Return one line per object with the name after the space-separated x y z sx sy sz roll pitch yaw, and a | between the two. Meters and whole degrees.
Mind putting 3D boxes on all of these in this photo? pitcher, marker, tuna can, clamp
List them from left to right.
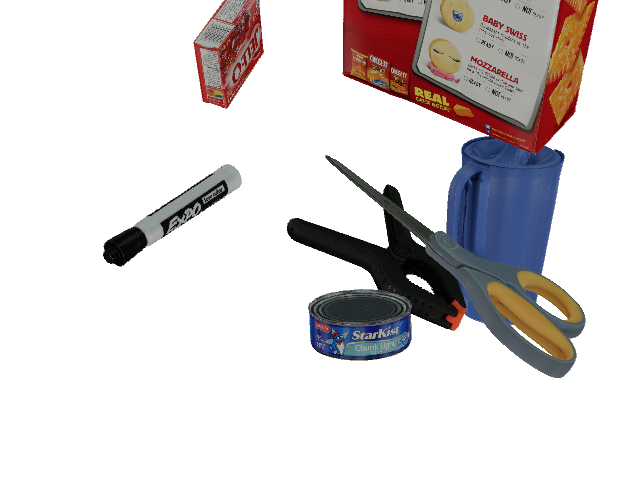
-0.098 -0.017 0.713 0.020 0.020 0.120 0 28 43 | marker
0.033 0.069 0.885 0.086 0.034 0.086 -2 15 0 | tuna can
0.073 0.022 1.169 0.164 0.036 0.210 -15 50 -33 | clamp
0.239 -0.010 1.435 0.149 0.243 0.145 4 23 4 | pitcher

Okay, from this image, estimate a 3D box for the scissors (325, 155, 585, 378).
0.094 0.008 0.684 0.096 0.016 0.202 -11 51 -49 | scissors

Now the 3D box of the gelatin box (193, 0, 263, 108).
-0.084 -0.181 1.004 0.030 0.089 0.073 17 -37 15 | gelatin box

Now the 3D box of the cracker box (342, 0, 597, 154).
0.100 -0.183 0.703 0.164 0.214 0.072 27 50 25 | cracker box
